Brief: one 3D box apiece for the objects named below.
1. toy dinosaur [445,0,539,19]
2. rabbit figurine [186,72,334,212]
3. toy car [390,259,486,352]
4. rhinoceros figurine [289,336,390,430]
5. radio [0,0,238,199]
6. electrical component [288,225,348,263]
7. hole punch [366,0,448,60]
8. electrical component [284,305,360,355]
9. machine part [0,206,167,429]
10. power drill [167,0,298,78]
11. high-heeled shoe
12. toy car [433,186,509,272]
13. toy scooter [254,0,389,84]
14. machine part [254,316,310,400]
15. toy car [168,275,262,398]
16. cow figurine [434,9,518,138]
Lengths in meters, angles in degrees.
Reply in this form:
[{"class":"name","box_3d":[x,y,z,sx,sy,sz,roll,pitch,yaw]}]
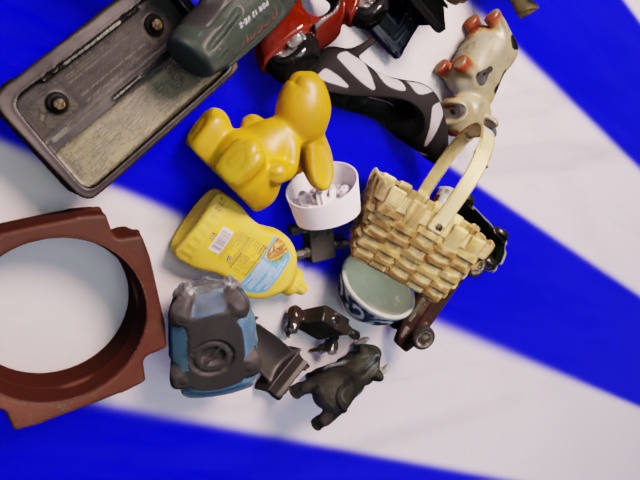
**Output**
[{"class":"toy dinosaur","box_3d":[0.200,-0.435,0.743,0.471,0.105,0.198,3,70,-34]},{"class":"rabbit figurine","box_3d":[-0.045,-0.118,0.650,0.173,0.122,0.162,-51,134,-3]},{"class":"toy car","box_3d":[0.177,0.081,0.841,0.053,0.089,0.202,35,92,-31]},{"class":"rhinoceros figurine","box_3d":[0.036,0.193,0.766,0.112,0.073,0.190,-42,168,21]},{"class":"radio","box_3d":[-0.213,-0.165,0.569,0.229,0.073,0.131,-48,121,-18]},{"class":"electrical component","box_3d":[-0.002,-0.002,0.767,0.094,0.021,0.063,-12,104,-30]},{"class":"hole punch","box_3d":[0.111,-0.334,0.751,0.142,0.092,0.116,34,49,-30]},{"class":"electrical component","box_3d":[-0.002,0.128,0.767,0.102,0.078,0.045,40,53,-37]},{"class":"machine part","box_3d":[-0.279,0.074,0.566,0.201,0.087,0.201,-17,109,-29]},{"class":"power drill","box_3d":[-0.094,-0.294,0.526,0.232,0.086,0.207,-58,151,-17]},{"class":"high-heeled shoe","box_3d":[0.087,-0.169,0.751,0.248,0.086,0.145,50,63,-17]},{"class":"toy car","box_3d":[0.255,-0.016,0.910,0.201,0.056,0.073,37,72,-33]},{"class":"toy scooter","box_3d":[-0.019,-0.287,0.665,0.184,0.075,0.135,-36,84,-5]},{"class":"machine part","box_3d":[-0.074,0.159,0.742,0.084,0.039,0.138,-43,120,-13]},{"class":"toy car","box_3d":[-0.133,0.103,0.646,0.109,0.103,0.161,-10,118,-13]},{"class":"cow figurine","box_3d":[0.247,-0.246,0.848,0.127,0.086,0.195,37,78,-26]}]
